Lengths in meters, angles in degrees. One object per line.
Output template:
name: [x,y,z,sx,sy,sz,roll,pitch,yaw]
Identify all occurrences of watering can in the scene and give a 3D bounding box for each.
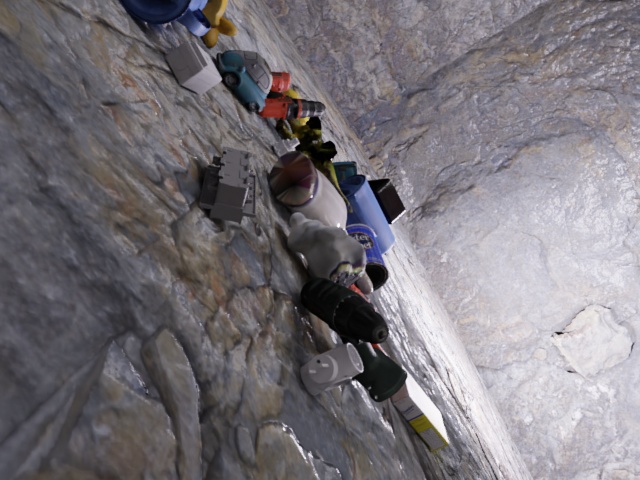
watering can: [0.003,-0.054,1.083,0.220,0.103,0.355,45,13,-45]

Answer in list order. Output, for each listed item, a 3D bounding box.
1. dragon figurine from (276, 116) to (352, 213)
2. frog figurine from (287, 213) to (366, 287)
dragon figurine: [-0.008,-0.239,1.488,0.413,0.122,0.242,63,6,9]
frog figurine: [0.007,0.017,0.962,0.162,0.123,0.134,57,-23,27]
